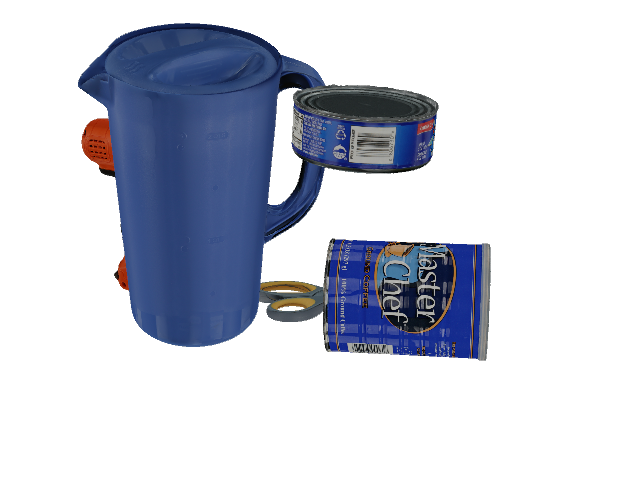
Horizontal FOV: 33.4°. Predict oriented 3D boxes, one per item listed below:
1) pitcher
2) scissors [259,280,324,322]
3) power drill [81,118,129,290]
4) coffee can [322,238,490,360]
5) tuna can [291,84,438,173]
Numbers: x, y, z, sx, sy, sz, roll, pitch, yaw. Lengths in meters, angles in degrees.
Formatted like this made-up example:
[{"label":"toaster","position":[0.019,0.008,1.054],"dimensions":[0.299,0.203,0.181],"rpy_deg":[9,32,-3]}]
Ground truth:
[{"label":"pitcher","position":[-0.089,-0.040,0.846],"dimensions":[0.149,0.243,0.144],"rpy_deg":[22,38,27]},{"label":"scissors","position":[0.024,0.068,1.185],"dimensions":[0.202,0.016,0.096],"rpy_deg":[3,22,3]},{"label":"power drill","position":[-0.149,-0.030,1.084],"dimensions":[0.185,0.188,0.057],"rpy_deg":[11,30,22]},{"label":"coffee can","position":[0.078,0.051,0.945],"dimensions":[0.140,0.103,0.102],"rpy_deg":[2,0,8]},{"label":"tuna can","position":[0.026,-0.067,0.632],"dimensions":[0.086,0.034,0.086],"rpy_deg":[3,20,-1]}]
